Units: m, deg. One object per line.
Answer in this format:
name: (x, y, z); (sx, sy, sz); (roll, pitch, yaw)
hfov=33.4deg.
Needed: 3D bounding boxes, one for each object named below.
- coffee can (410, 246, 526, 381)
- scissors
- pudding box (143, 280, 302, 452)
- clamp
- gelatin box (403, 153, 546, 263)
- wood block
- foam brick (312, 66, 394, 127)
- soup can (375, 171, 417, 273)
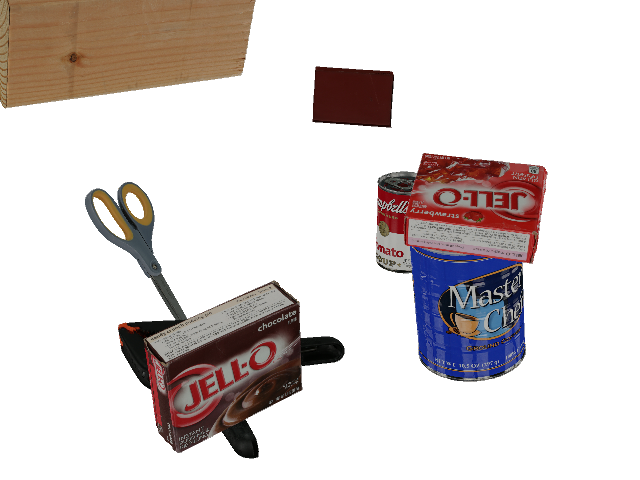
coffee can: (0.136, 0.043, 0.985); (0.103, 0.140, 0.103); (-6, 28, 3)
scissors: (-0.186, 0.015, 1.203); (0.016, 0.201, 0.096); (-28, 19, 36)
pudding box: (-0.068, 0.090, 0.773); (0.113, 0.090, 0.039); (-26, 45, -28)
clamp: (-0.093, 0.112, 0.985); (0.210, 0.036, 0.164); (20, 37, 31)
gelatin box: (0.107, -0.024, 0.730); (0.089, 0.030, 0.073); (8, 42, 12)
wood block: (-0.165, -0.178, 0.850); (0.205, 0.091, 0.090); (-14, 45, -32)
foam brick: (0.031, -0.139, 1.036); (0.078, 0.051, 0.053); (4, 13, 2)
soup can: (0.099, -0.021, 1.242); (0.068, 0.102, 0.068); (0, 24, 0)
